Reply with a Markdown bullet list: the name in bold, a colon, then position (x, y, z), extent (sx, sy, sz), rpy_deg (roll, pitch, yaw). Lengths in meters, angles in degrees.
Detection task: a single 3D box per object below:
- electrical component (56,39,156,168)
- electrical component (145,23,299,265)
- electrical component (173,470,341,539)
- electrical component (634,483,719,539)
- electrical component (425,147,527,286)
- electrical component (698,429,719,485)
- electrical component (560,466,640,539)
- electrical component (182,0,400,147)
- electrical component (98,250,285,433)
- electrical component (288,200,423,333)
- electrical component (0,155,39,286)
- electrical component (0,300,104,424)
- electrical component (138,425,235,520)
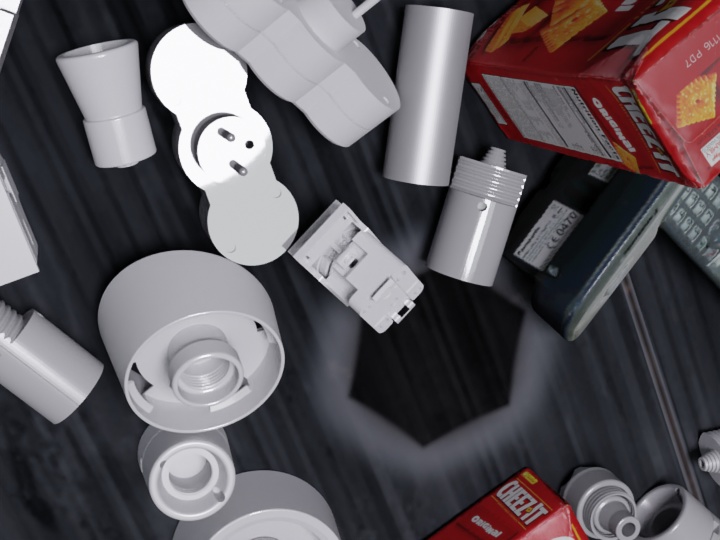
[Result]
- **electrical component**: position (-0.135, -0.089, 0.586), extent (0.044, 0.044, 0.065), rpy_deg (-16, 111, -12)
- **electrical component**: position (-0.073, -0.067, 0.590), extent (0.052, 0.074, 0.138), rpy_deg (-22, 107, -10)
- **electrical component**: position (-0.059, 0.185, 0.659), extent (0.108, 0.060, 0.108), rpy_deg (-4, 103, -15)
- **electrical component**: position (0.219, 0.181, 0.743), extent (0.055, 0.055, 0.047), rpy_deg (-46, 106, -2)
- **electrical component**: position (0.072, -0.035, 0.656), extent (0.043, 0.043, 0.081), rpy_deg (14, 98, -18)
- **electrical component**: position (0.275, 0.128, 0.751), extent (0.081, 0.043, 0.043), rpy_deg (-9, 105, -14)
- **electrical component**: position (0.164, 0.159, 0.716), extent (0.043, 0.062, 0.043), rpy_deg (-3, 103, -15)
- **electrical component**: position (-0.022, -0.131, 0.576), extent (0.074, 0.052, 0.138), rpy_deg (-34, 129, 23)
- **electrical component**: position (-0.094, 0.042, 0.610), extent (0.099, 0.064, 0.099), rpy_deg (-12, 130, -15)
- **electrical component**: position (0.000, 0.000, 0.625), extent (0.042, 0.064, 0.081), rpy_deg (-48, 152, -2)
- **electrical component**: position (-0.254, -0.019, 0.555), extent (0.150, 0.062, 0.089), rpy_deg (-21, 107, -11)
- **electrical component**: position (-0.188, 0.044, 0.599), extent (0.081, 0.043, 0.043), rpy_deg (43, 88, -20)
- **electrical component**: position (-0.102, 0.116, 0.638), extent (0.055, 0.047, 0.055), rpy_deg (-4, 103, -15)
